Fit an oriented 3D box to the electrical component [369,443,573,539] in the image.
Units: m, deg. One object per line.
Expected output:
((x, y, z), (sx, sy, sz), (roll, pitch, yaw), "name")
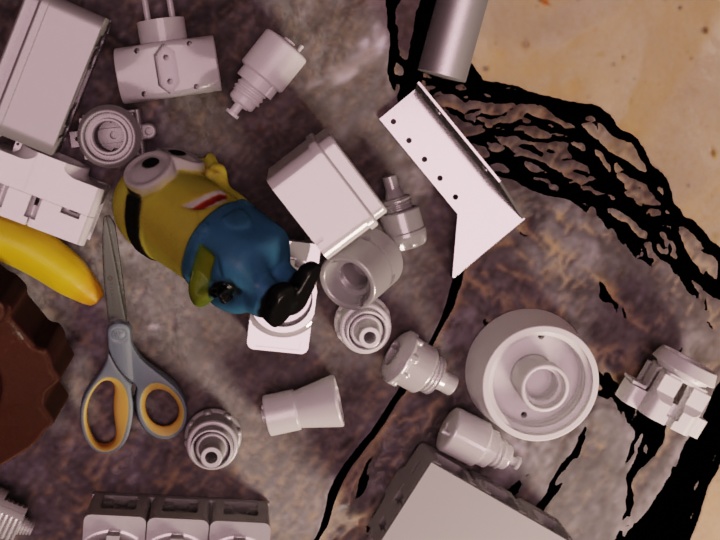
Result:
((0.094, 0.225, 0.917), (0.150, 0.061, 0.089), (31, 95, -10), "electrical component")

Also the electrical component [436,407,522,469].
((0.102, 0.148, 0.916), (0.078, 0.040, 0.040), (28, 95, -10), "electrical component")

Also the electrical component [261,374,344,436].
((-0.049, 0.115, 0.895), (0.065, 0.044, 0.044), (-12, 100, 1), "electrical component")

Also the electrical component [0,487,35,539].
((-0.306, 0.197, 0.879), (0.081, 0.043, 0.043), (25, 96, -10), "electrical component")

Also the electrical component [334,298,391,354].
((0.005, 0.048, 0.878), (0.048, 0.062, 0.048), (-1, 100, -6), "electrical component")

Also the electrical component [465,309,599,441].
((0.147, 0.091, 0.902), (0.108, 0.060, 0.108), (-1, 99, -6), "electrical component")

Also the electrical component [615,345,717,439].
((0.267, 0.101, 0.918), (0.078, 0.058, 0.057), (27, 98, -10), "electrical component")

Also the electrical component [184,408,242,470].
((-0.121, 0.143, 0.880), (0.048, 0.062, 0.048), (-1, 99, -6), "electrical component")

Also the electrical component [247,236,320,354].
((-0.063, 0.018, 0.869), (0.050, 0.055, 0.089), (6, 98, -7), "electrical component")

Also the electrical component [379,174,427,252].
((0.032, -0.047, 0.880), (0.035, 0.035, 0.061), (-17, 99, -3), "electrical component")

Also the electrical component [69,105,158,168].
((-0.193, -0.104, 0.835), (0.066, 0.055, 0.048), (-7, 100, -5), "electrical component")

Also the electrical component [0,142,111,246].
((-0.246, -0.063, 0.839), (0.089, 0.050, 0.055), (21, 96, -9), "electrical component")

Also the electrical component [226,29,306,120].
((-0.077, -0.153, 0.848), (0.040, 0.040, 0.078), (38, 93, -11), "electrical component")

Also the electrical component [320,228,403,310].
((0.000, 0.000, 0.866), (0.055, 0.047, 0.055), (14, 123, 23), "electrical component")

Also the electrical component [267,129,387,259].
((-0.026, -0.062, 0.831), (0.057, 0.113, 0.078), (-37, 101, 4), "electrical component")

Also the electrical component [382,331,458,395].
((0.053, 0.083, 0.899), (0.062, 0.048, 0.048), (30, 95, -16), "electrical component")

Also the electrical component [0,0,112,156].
((-0.237, -0.150, 0.812), (0.057, 0.078, 0.113), (22, 96, -12), "electrical component")

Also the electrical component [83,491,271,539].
((-0.153, 0.241, 0.893), (0.150, 0.061, 0.089), (5, 99, -7), "electrical component")

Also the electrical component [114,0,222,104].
((-0.152, -0.173, 0.835), (0.077, 0.043, 0.079), (-9, 99, -5), "electrical component")
